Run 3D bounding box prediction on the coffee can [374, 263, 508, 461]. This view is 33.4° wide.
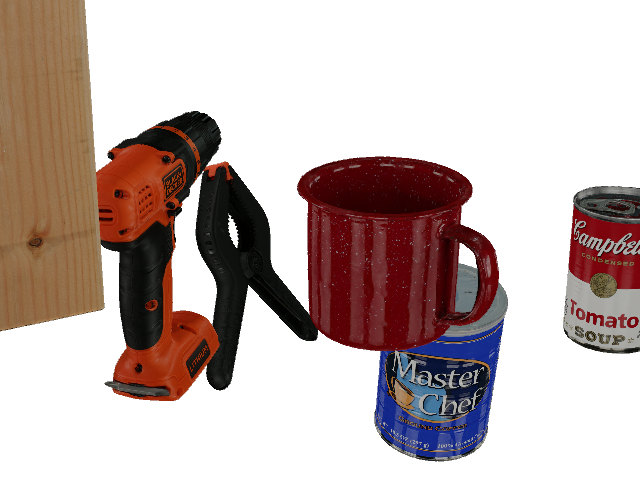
[{"bbox_3d":[0.101,0.103,0.920,0.103,0.140,0.103,2,31,-1],"label":"coffee can"}]

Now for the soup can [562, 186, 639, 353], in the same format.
[{"bbox_3d":[0.208,0.020,0.754,0.068,0.102,0.068,0,22,0],"label":"soup can"}]

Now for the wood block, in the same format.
[{"bbox_3d":[-0.184,-0.061,0.607,0.090,0.206,0.090,-11,27,-27],"label":"wood block"}]

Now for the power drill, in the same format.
[{"bbox_3d":[-0.116,0.009,0.793,0.057,0.188,0.184,4,24,18],"label":"power drill"}]

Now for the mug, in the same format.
[{"bbox_3d":[0.044,0.010,0.574,0.117,0.081,0.093,17,28,34],"label":"mug"}]

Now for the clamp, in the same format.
[{"bbox_3d":[-0.069,0.027,1.043,0.036,0.210,0.164,-11,0,35],"label":"clamp"}]
